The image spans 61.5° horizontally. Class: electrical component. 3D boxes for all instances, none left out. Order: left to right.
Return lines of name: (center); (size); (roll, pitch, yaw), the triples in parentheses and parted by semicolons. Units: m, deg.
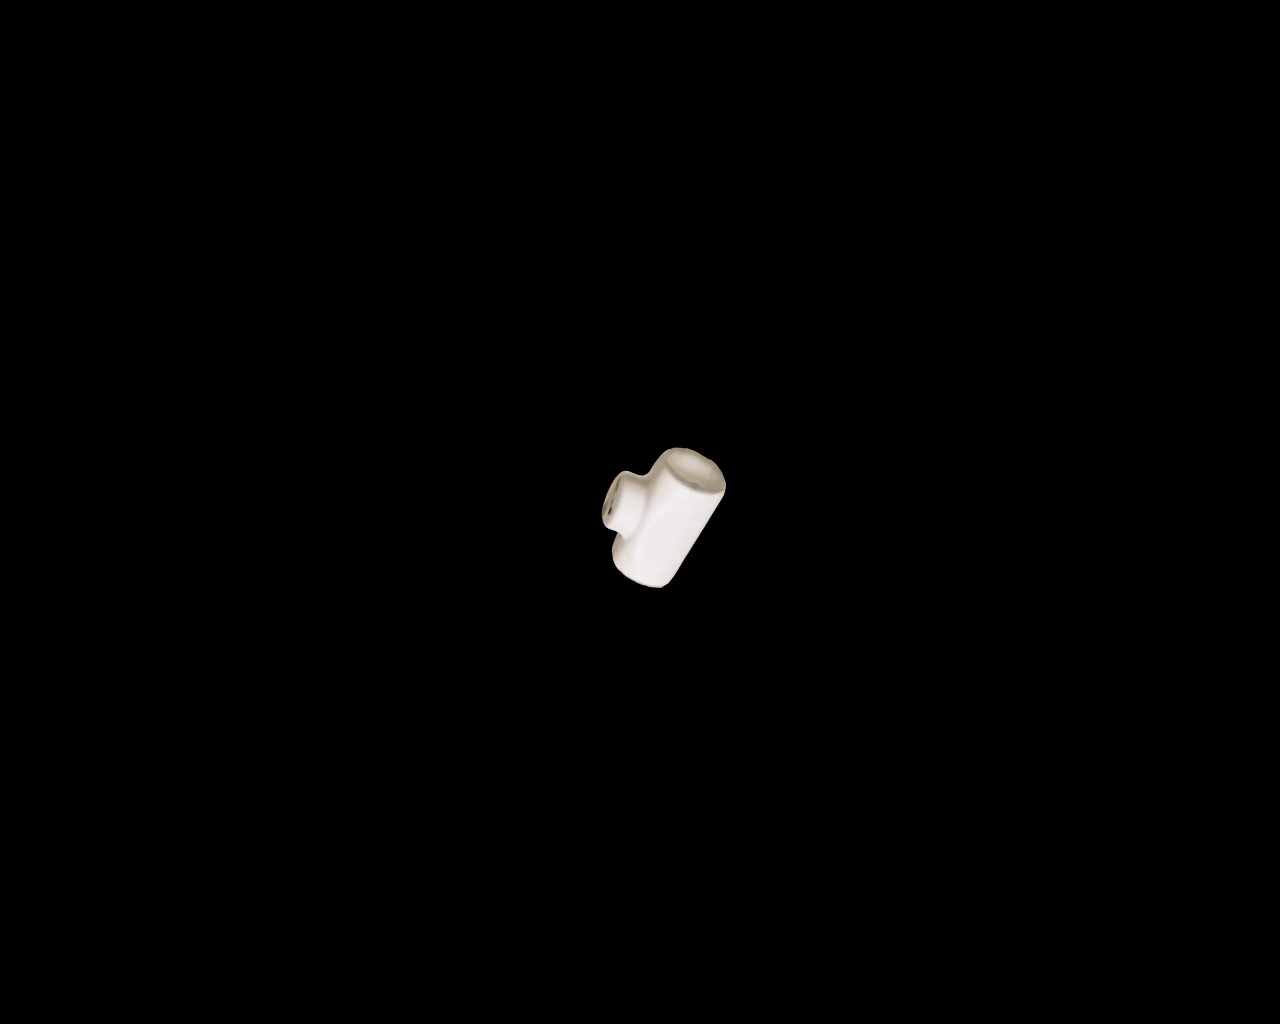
electrical component: (0.001, -0.003, 0.650); (0.079, 0.077, 0.044); (21, 32, -14)
